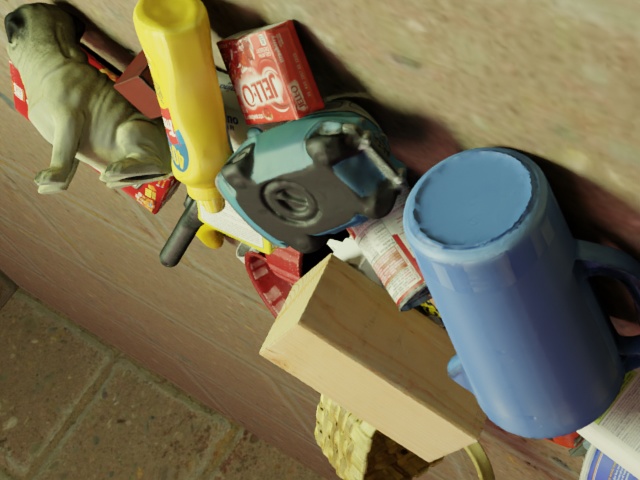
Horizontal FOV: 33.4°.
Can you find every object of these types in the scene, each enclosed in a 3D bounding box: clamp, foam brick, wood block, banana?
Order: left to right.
[{"bbox_3d":[-0.152,-0.152,1.015,0.051,0.053,0.078,42,163,-22],"label":"foam brick"},{"bbox_3d":[-0.135,-0.050,1.227,0.039,0.120,0.172,23,145,-17],"label":"clamp"},{"bbox_3d":[-0.134,-0.019,1.371,0.069,0.037,0.198,41,163,-11],"label":"banana"},{"bbox_3d":[0.060,0.116,1.030,0.206,0.090,0.091,34,146,-10],"label":"wood block"}]

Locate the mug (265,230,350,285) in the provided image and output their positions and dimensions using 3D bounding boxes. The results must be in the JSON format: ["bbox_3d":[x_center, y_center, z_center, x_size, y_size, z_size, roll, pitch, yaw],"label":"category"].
[{"bbox_3d":[-0.007,0.001,1.115,0.082,0.093,0.117,20,127,55],"label":"mug"}]

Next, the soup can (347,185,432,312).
[{"bbox_3d":[0.070,0.001,0.918,0.102,0.068,0.068,57,169,15],"label":"soup can"}]

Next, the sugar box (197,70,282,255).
[{"bbox_3d":[-0.077,-0.074,1.013,0.093,0.048,0.176,25,140,21],"label":"sugar box"}]

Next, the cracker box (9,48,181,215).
[{"bbox_3d":[-0.244,-0.134,1.216,0.213,0.072,0.164,38,162,-3],"label":"cracker box"}]

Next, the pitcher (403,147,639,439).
[{"bbox_3d":[0.162,0.041,0.832,0.145,0.149,0.242,41,168,44],"label":"pitcher"}]

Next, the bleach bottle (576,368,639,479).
[{"bbox_3d":[0.272,0.140,0.943,0.251,0.102,0.068,38,174,18],"label":"bleach bottle"}]

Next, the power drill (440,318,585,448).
[{"bbox_3d":[0.195,0.136,1.120,0.185,0.057,0.187,15,155,52],"label":"power drill"}]

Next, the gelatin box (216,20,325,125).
[{"bbox_3d":[-0.041,-0.131,0.847,0.089,0.030,0.073,7,121,59],"label":"gelatin box"}]

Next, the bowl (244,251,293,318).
[{"bbox_3d":[-0.019,0.064,1.258,0.162,0.055,0.162,46,161,21],"label":"bowl"}]

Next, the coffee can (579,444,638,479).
[{"bbox_3d":[0.336,0.229,1.020,0.140,0.102,0.102,24,160,33],"label":"coffee can"}]

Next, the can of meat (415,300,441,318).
[{"bbox_3d":[0.122,0.037,0.995,0.084,0.057,0.102,14,154,45],"label":"can of meat"}]

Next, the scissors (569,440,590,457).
[{"bbox_3d":[0.300,0.221,1.220,0.096,0.016,0.202,39,163,-6],"label":"scissors"}]

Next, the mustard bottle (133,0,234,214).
[{"bbox_3d":[-0.107,-0.107,0.900,0.096,0.058,0.191,-127,22,-54],"label":"mustard bottle"}]
